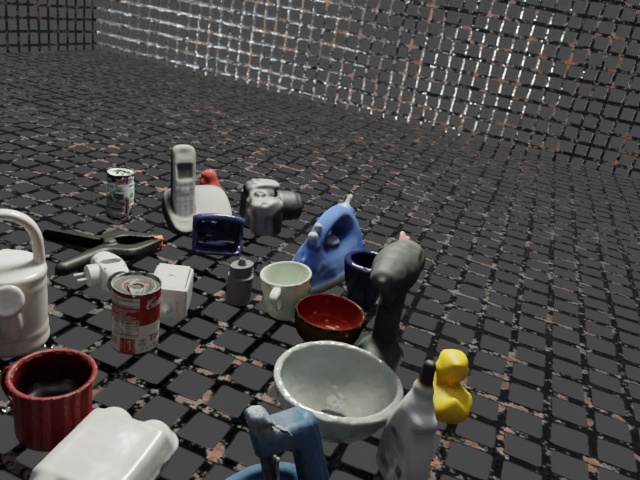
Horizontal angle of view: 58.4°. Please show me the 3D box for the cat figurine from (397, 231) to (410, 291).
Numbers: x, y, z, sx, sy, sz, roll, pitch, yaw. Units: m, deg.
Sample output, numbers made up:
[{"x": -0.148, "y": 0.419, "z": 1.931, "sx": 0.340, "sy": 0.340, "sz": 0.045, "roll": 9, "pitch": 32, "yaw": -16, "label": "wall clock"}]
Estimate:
[{"x": 0.164, "y": 0.035, "z": 1.135, "sx": 0.067, "sy": 0.118, "sz": 0.128, "roll": 14, "pitch": 24, "yaw": 10, "label": "cat figurine"}]

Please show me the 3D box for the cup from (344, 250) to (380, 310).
[{"x": 0.093, "y": 0.076, "z": 1.042, "sx": 0.118, "sy": 0.095, "sz": 0.091, "roll": -3, "pitch": 27, "yaw": -29, "label": "cup"}]

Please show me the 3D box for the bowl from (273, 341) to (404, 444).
[{"x": 0.018, "y": 0.206, "z": 0.739, "sx": 0.167, "sy": 0.075, "sz": 0.167, "roll": 9, "pitch": 23, "yaw": -4, "label": "bowl"}]

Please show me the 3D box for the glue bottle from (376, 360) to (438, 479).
[{"x": 0.105, "y": 0.209, "z": 0.644, "sx": 0.037, "sy": 0.173, "sz": 0.078, "roll": 2, "pitch": 25, "yaw": -19, "label": "glue bottle"}]

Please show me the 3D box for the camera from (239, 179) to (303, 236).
[{"x": -0.106, "y": -0.083, "z": 1.315, "sx": 0.137, "sy": 0.101, "sz": 0.142, "roll": 0, "pitch": 25, "yaw": -23, "label": "camera"}]

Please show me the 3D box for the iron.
[{"x": 0.010, "y": 0.004, "z": 1.113, "sx": 0.118, "sy": 0.141, "sz": 0.259, "roll": 17, "pitch": 24, "yaw": 17, "label": "iron"}]

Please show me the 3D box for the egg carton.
[{"x": -0.219, "y": 0.236, "z": 0.580, "sx": 0.107, "sy": 0.069, "sz": 0.150, "roll": 14, "pitch": 24, "yaw": 9, "label": "egg carton"}]

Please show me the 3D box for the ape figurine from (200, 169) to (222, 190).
[{"x": -0.265, "y": -0.125, "z": 1.356, "sx": 0.076, "sy": 0.092, "sz": 0.078, "roll": 13, "pitch": 23, "yaw": 6, "label": "ape figurine"}]

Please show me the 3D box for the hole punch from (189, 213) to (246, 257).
[{"x": -0.208, "y": -0.026, "z": 1.155, "sx": 0.109, "sy": 0.091, "sz": 0.101, "roll": 4, "pitch": 24, "yaw": -13, "label": "hole punch"}]

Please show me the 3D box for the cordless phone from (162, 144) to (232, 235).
[{"x": -0.256, "y": -0.110, "z": 1.208, "sx": 0.148, "sy": 0.185, "sz": 0.093, "roll": -12, "pitch": 32, "yaw": -41, "label": "cordless phone"}]

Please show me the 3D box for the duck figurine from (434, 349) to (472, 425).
[{"x": 0.183, "y": 0.199, "z": 0.810, "sx": 0.077, "sy": 0.086, "sz": 0.104, "roll": 10, "pitch": 23, "yaw": -1, "label": "duck figurine"}]

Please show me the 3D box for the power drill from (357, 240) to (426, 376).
[{"x": 0.103, "y": 0.098, "z": 0.851, "sx": 0.075, "sy": 0.208, "sz": 0.230, "roll": 16, "pitch": 24, "yaw": 14, "label": "power drill"}]

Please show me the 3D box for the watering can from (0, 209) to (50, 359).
[{"x": -0.412, "y": 0.054, "z": 0.759, "sx": 0.172, "sy": 0.194, "sz": 0.101, "roll": 27, "pitch": 28, "yaw": 34, "label": "watering can"}]

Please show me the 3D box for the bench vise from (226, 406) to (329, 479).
[{"x": -0.015, "y": 0.222, "z": 0.507, "sx": 0.208, "sy": 0.220, "sz": 0.121, "roll": -10, "pitch": 30, "yaw": -39, "label": "bench vise"}]
